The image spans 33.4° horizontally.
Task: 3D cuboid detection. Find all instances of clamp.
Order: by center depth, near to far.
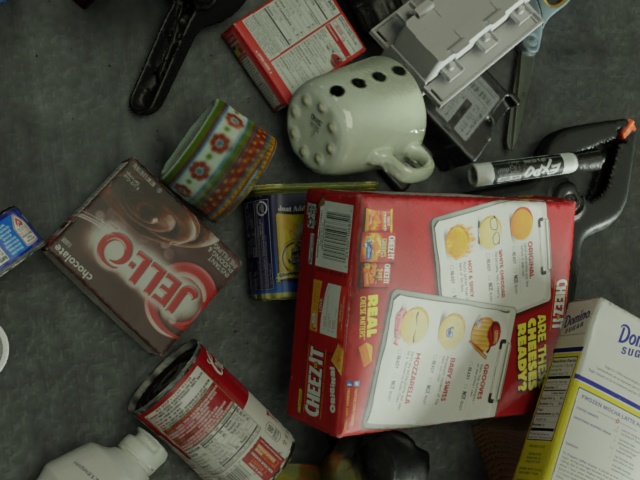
[{"bbox_3d":[-0.095,-0.171,0.773,0.171,0.039,0.120,-39,144,-34],"label":"clamp"},{"bbox_3d":[0.192,-0.034,0.896,0.164,0.036,0.210,41,72,-13],"label":"clamp"}]

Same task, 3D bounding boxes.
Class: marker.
[{"bbox_3d":[0.178,-0.059,0.867,0.121,0.020,0.020,-8,88,-18],"label":"marker"}]

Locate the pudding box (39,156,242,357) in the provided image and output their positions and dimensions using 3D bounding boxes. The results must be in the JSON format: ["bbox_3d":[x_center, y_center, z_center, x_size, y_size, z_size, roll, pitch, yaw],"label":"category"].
[{"bbox_3d":[-0.125,0.013,0.751,0.113,0.039,0.090,45,70,-13],"label":"pudding box"}]

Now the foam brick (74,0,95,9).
[{"bbox_3d":[-0.155,-0.213,0.755,0.051,0.053,0.078,44,69,-14],"label":"foam brick"}]

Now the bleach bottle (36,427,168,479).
[{"bbox_3d":[-0.186,0.227,0.679,0.102,0.068,0.250,38,67,12],"label":"bleach bottle"}]

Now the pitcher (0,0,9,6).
[{"bbox_3d":[-0.263,-0.188,0.667,0.149,0.144,0.243,-4,89,19],"label":"pitcher"}]

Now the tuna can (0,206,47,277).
[{"bbox_3d":[-0.220,0.015,0.684,0.086,0.086,0.034,-40,99,-22],"label":"tuna can"}]

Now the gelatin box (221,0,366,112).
[{"bbox_3d":[-0.019,-0.153,0.821,0.089,0.030,0.073,-38,99,-24],"label":"gelatin box"}]

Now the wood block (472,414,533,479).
[{"bbox_3d":[0.241,0.157,0.868,0.205,0.090,0.091,-20,91,-24],"label":"wood block"}]

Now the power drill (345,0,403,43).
[{"bbox_3d":[0.075,-0.268,0.859,0.187,0.057,0.184,-27,98,-25],"label":"power drill"}]

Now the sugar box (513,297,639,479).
[{"bbox_3d":[0.202,0.140,0.779,0.093,0.048,0.176,28,69,-17],"label":"sugar box"}]

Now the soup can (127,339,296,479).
[{"bbox_3d":[-0.075,0.128,0.745,0.102,0.069,0.068,46,69,-13],"label":"soup can"}]

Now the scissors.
[{"bbox_3d":[0.165,-0.184,0.912,0.096,0.016,0.201,31,73,-16],"label":"scissors"}]

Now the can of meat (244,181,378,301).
[{"bbox_3d":[-0.005,0.001,0.796,0.102,0.058,0.084,-3,87,-24],"label":"can of meat"}]

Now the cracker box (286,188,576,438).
[{"bbox_3d":[0.084,0.047,0.774,0.213,0.072,0.164,0,97,-37],"label":"cracker box"}]
